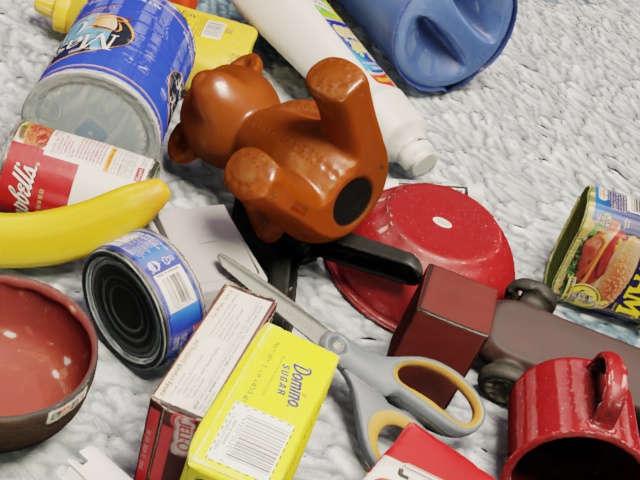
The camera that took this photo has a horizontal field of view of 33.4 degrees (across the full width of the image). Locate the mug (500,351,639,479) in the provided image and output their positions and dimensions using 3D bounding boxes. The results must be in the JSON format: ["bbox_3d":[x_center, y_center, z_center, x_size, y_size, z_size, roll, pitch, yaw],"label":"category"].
[{"bbox_3d":[0.164,0.120,0.674,0.093,0.117,0.081,14,34,0],"label":"mug"}]

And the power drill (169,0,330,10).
[{"bbox_3d":[-0.103,-0.263,1.056,0.184,0.057,0.187,34,39,18],"label":"power drill"}]

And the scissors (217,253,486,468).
[{"bbox_3d":[0.010,0.089,0.681,0.201,0.016,0.096,24,63,-5],"label":"scissors"}]

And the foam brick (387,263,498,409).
[{"bbox_3d":[0.081,0.066,0.728,0.051,0.078,0.053,22,40,0],"label":"foam brick"}]

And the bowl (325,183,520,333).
[{"bbox_3d":[0.087,0.005,0.820,0.162,0.055,0.162,11,40,-10],"label":"bowl"}]

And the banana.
[{"bbox_3d":[-0.199,-0.014,0.707,0.198,0.070,0.037,5,21,-1],"label":"banana"}]

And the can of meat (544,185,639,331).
[{"bbox_3d":[0.231,0.013,0.835,0.084,0.102,0.057,18,38,1],"label":"can of meat"}]

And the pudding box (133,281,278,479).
[{"bbox_3d":[-0.068,0.092,0.626,0.039,0.090,0.113,22,39,4],"label":"pudding box"}]

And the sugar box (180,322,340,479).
[{"bbox_3d":[-0.045,0.134,0.518,0.048,0.176,0.093,23,40,7],"label":"sugar box"}]

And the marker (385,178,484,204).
[{"bbox_3d":[0.080,-0.041,0.900,0.121,0.020,0.020,3,42,-19],"label":"marker"}]

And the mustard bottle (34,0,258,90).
[{"bbox_3d":[-0.155,-0.181,0.934,0.191,0.058,0.096,17,38,-3],"label":"mustard bottle"}]

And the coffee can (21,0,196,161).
[{"bbox_3d":[-0.159,-0.119,0.826,0.102,0.103,0.140,16,39,-5],"label":"coffee can"}]

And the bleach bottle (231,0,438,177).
[{"bbox_3d":[0.023,-0.148,0.956,0.251,0.068,0.102,51,17,27],"label":"bleach bottle"}]

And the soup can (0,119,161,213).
[{"bbox_3d":[-0.171,-0.038,0.754,0.102,0.069,0.068,17,39,-4],"label":"soup can"}]

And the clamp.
[{"bbox_3d":[-0.005,0.001,0.778,0.120,0.039,0.171,-16,48,-12],"label":"clamp"}]

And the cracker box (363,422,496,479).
[{"bbox_3d":[0.054,0.217,0.547,0.164,0.072,0.213,34,40,15],"label":"cracker box"}]

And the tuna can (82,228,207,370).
[{"bbox_3d":[-0.112,0.038,0.675,0.086,0.086,0.033,40,45,23],"label":"tuna can"}]

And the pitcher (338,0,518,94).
[{"bbox_3d":[0.077,-0.269,1.058,0.144,0.149,0.243,13,28,-38],"label":"pitcher"}]
